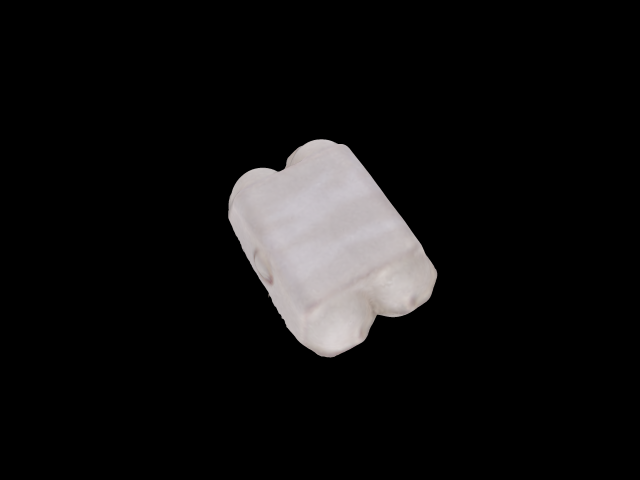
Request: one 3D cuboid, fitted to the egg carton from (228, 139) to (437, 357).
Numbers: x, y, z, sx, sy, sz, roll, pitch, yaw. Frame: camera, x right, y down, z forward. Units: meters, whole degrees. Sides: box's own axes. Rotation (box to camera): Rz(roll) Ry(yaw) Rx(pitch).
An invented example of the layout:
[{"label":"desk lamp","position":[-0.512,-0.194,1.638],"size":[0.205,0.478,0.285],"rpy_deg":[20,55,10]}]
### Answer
[{"label":"egg carton","position":[0.004,0.001,0.400],"size":[0.107,0.069,0.150],"rpy_deg":[-29,66,-14]}]
